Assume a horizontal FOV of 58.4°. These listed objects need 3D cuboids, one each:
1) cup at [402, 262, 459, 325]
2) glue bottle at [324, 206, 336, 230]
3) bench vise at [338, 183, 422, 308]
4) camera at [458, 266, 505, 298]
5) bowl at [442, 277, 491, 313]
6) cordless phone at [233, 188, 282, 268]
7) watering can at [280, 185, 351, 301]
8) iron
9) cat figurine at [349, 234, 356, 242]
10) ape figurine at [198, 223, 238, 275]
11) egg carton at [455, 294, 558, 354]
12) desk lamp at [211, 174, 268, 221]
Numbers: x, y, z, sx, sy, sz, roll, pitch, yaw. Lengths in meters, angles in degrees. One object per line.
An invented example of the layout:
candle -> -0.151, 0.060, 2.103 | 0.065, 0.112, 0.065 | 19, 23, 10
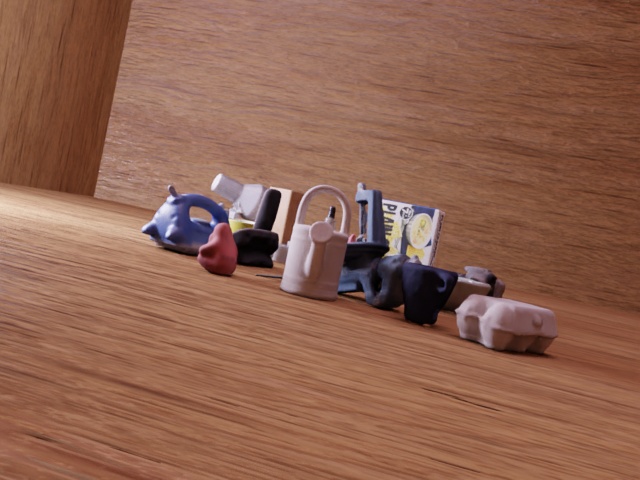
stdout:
cup -> 0.176, 0.091, 0.919 | 0.092, 0.095, 0.117 | 11, 2, -17
glue bottle -> 0.012, 0.005, 1.347 | 0.077, 0.173, 0.037 | 13, 2, 38
bench vise -> 0.108, 0.008, 1.069 | 0.206, 0.220, 0.122 | 13, 2, 25
camera -> 0.388, 0.117, 1.480 | 0.136, 0.101, 0.144 | 13, 2, 42
bowl -> 0.274, 0.113, 1.228 | 0.167, 0.075, 0.167 | 12, 2, 0
cordless phone -> -0.152, -0.035, 1.325 | 0.093, 0.185, 0.148 | 13, 2, 29
watering can -> 0.002, 0.001, 0.990 | 0.101, 0.194, 0.172 | 11, 2, -22
iron -> -0.274, -0.038, 1.323 | 0.118, 0.141, 0.259 | 13, 2, 32
cat figurine -> 0.073, 0.036, 1.710 | 0.067, 0.118, 0.128 | 13, 2, 39
ape figurine -> -0.179, 0.015, 1.034 | 0.078, 0.092, 0.076 | 11, 2, -30
egg carton -> 0.283, 0.127, 0.867 | 0.151, 0.069, 0.107 | 11, 2, -36
desk lamp -> -0.268, -0.086, 1.756 | 0.204, 0.213, 0.117 | 11, 2, -26
